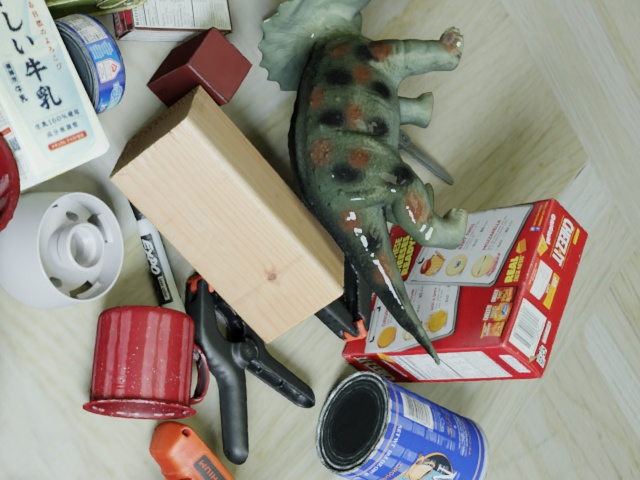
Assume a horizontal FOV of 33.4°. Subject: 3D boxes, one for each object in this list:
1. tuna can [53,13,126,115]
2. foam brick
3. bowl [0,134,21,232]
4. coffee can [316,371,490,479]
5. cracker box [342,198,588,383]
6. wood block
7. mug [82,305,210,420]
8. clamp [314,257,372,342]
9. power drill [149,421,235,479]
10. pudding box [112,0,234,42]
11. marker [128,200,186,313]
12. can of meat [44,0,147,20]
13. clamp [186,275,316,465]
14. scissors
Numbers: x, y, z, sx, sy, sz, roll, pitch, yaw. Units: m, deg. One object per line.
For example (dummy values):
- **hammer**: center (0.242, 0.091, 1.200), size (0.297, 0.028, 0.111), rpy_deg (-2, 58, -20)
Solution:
- **tuna can**: center (-0.201, -0.144, 0.890), size (0.033, 0.086, 0.086), rpy_deg (-30, 101, -40)
- **foam brick**: center (-0.110, -0.150, 0.970), size (0.053, 0.078, 0.051), rpy_deg (44, 59, -24)
- **bowl**: center (-0.307, -0.041, 0.783), size (0.162, 0.055, 0.162), rpy_deg (20, 46, -23)
- **coffee can**: center (0.081, 0.200, 1.042), size (0.140, 0.103, 0.102), rpy_deg (29, 64, -32)
- **cracker box**: center (0.140, 0.056, 1.045), size (0.072, 0.214, 0.164), rpy_deg (40, 59, -29)
- **wood block**: center (-0.077, -0.021, 0.941), size (0.206, 0.091, 0.090), rpy_deg (49, 19, -20)
- **mug**: center (-0.138, 0.105, 0.894), size (0.117, 0.093, 0.081), rpy_deg (19, 66, -42)
- **clamp**: center (-0.007, 0.001, 1.052), size (0.164, 0.036, 0.210), rpy_deg (-12, 86, -39)
- **power drill**: center (-0.158, 0.240, 0.872), size (0.187, 0.057, 0.184), rpy_deg (-49, 116, -31)
- **pudding box**: center (-0.140, -0.231, 0.988), size (0.113, 0.039, 0.090), rpy_deg (-7, 88, -37)
- **marker**: center (-0.146, 0.012, 0.948), size (0.020, 0.020, 0.121), rpy_deg (-20, 94, -40)
- **can of meat**: center (-0.206, -0.236, 0.905), size (0.102, 0.057, 0.084), rpy_deg (-15, 88, -11)
- **clamp**: center (-0.078, 0.114, 0.967), size (0.171, 0.039, 0.120), rpy_deg (56, 38, -10)
- **scissors**: center (0.081, -0.129, 1.161), size (0.201, 0.016, 0.096), rpy_deg (18, 59, -45)
